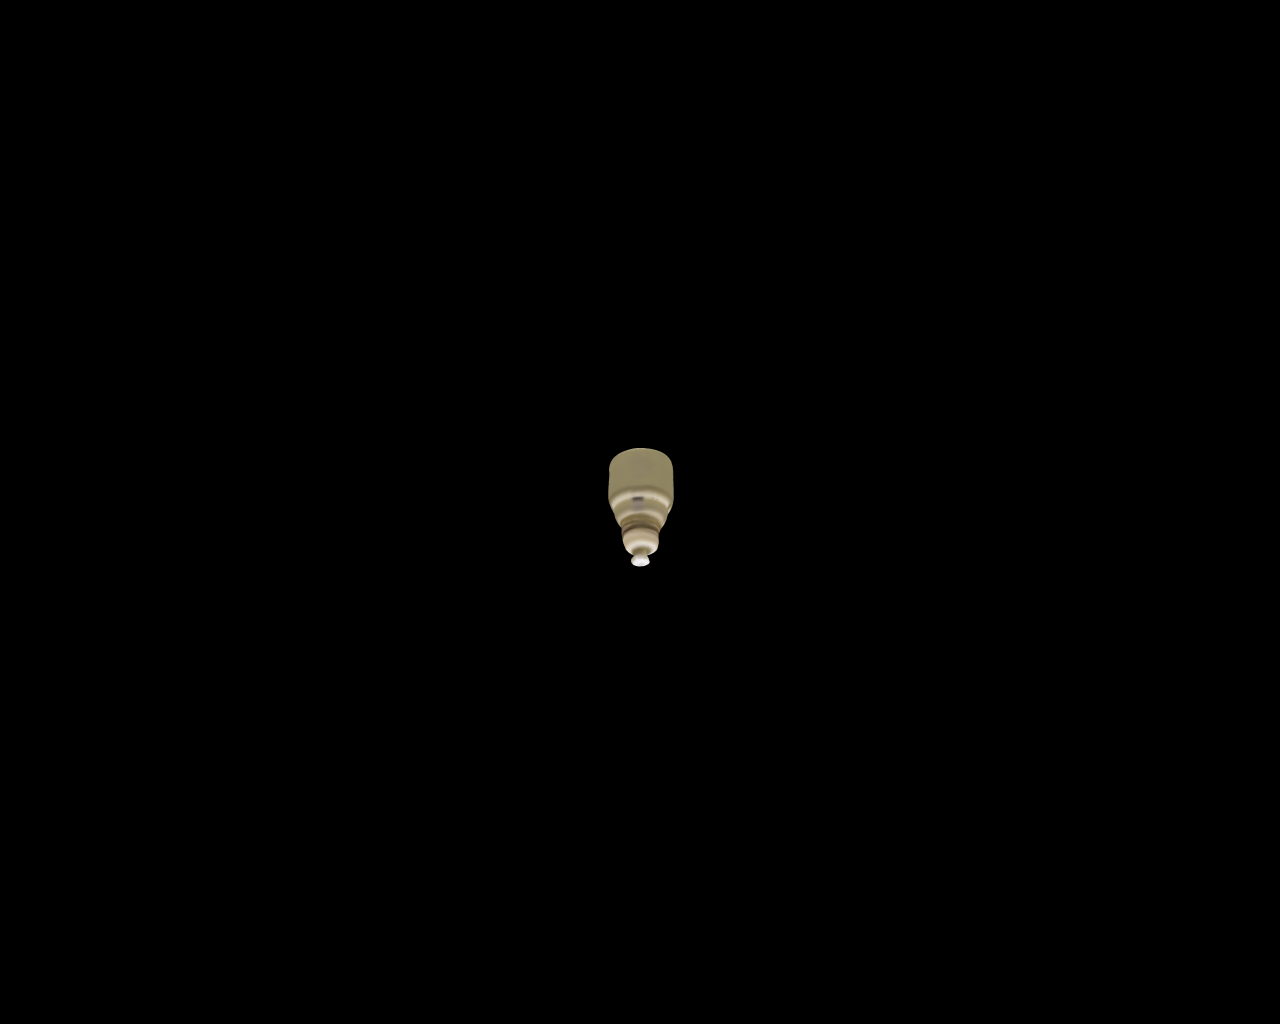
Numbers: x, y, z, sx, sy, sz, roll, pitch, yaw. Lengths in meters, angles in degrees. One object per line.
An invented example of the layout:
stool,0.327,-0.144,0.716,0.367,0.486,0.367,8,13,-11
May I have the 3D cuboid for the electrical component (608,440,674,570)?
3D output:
electrical component,0.001,-0.003,0.650,0.040,0.078,0.040,0,-30,0
